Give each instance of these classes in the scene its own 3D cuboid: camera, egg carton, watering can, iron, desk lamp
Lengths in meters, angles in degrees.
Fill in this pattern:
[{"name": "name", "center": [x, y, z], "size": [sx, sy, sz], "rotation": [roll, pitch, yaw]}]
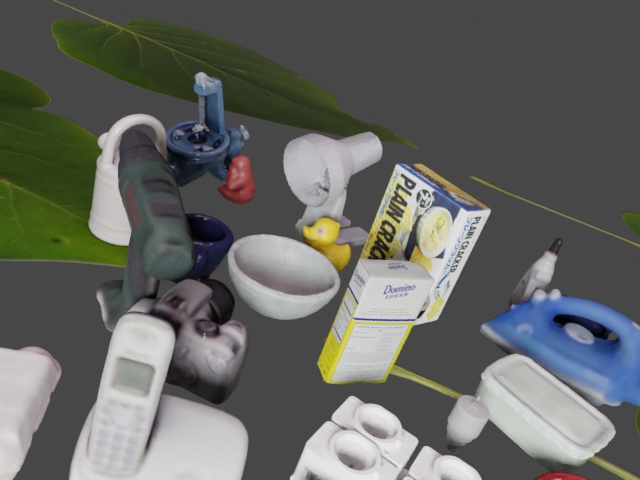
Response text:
[{"name": "camera", "center": [-0.141, 0.099, 0.687], "size": [0.143, 0.101, 0.137], "rotation": [24, 27, 9]}, {"name": "egg carton", "center": [-0.304, 0.153, 0.515], "size": [0.107, 0.069, 0.150], "rotation": [12, 28, -14]}, {"name": "watering can", "center": [-0.290, -0.102, 0.862], "size": [0.172, 0.194, 0.101], "rotation": [29, 28, 18]}, {"name": "iron", "center": [0.401, 0.148, 0.906], "size": [0.258, 0.141, 0.119], "rotation": [26, 27, 12]}, {"name": "desk lamp", "center": [0.023, -0.092, 1.028], "size": [0.204, 0.213, 0.117], "rotation": [-12, 40, -46]}]

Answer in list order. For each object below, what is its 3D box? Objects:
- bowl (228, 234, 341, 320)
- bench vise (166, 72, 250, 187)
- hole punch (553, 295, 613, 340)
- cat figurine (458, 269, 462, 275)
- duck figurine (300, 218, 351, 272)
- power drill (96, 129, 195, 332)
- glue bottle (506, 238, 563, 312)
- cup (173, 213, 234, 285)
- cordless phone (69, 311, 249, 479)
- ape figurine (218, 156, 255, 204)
[{"name": "bowl", "center": [-0.060, 0.065, 0.834], "size": [0.167, 0.075, 0.167], "rotation": [15, 27, -8]}, {"name": "bench vise", "center": [-0.216, -0.220, 1.103], "size": [0.121, 0.220, 0.208], "rotation": [22, 27, 7]}, {"name": "hole punch", "center": [0.459, 0.141, 1.014], "size": [0.108, 0.091, 0.101], "rotation": [33, 30, 25]}, {"name": "cat figurine", "center": [0.236, -0.007, 1.115], "size": [0.127, 0.118, 0.067], "rotation": [23, 27, 7]}, {"name": "duck figurine", "center": [0.009, 0.004, 0.981], "size": [0.105, 0.086, 0.077], "rotation": [8, 29, -20]}, {"name": "power drill", "center": [-0.219, 0.000, 0.701], "size": [0.076, 0.208, 0.228], "rotation": [0, 33, -33]}, {"name": "glue bottle", "center": [0.378, 0.072, 0.999], "size": [0.037, 0.173, 0.078], "rotation": [21, 27, 4]}, {"name": "cup", "center": [-0.174, 0.029, 0.803], "size": [0.092, 0.095, 0.117], "rotation": [10, 28, -18]}, {"name": "cordless phone", "center": [-0.129, 0.155, 0.497], "size": [0.148, 0.185, 0.094], "rotation": [15, 27, -8]}, {"name": "ape figurine", "center": [-0.157, -0.119, 1.095], "size": [0.076, 0.092, 0.078], "rotation": [22, 27, 5]}]
